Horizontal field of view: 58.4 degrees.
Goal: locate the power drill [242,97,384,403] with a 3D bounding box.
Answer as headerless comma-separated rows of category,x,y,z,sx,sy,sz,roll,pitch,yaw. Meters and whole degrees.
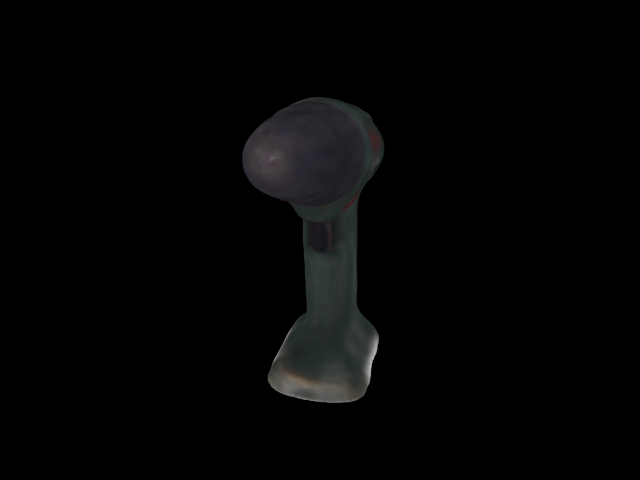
power drill,0.004,0.001,0.400,0.075,0.208,0.230,5,25,11
